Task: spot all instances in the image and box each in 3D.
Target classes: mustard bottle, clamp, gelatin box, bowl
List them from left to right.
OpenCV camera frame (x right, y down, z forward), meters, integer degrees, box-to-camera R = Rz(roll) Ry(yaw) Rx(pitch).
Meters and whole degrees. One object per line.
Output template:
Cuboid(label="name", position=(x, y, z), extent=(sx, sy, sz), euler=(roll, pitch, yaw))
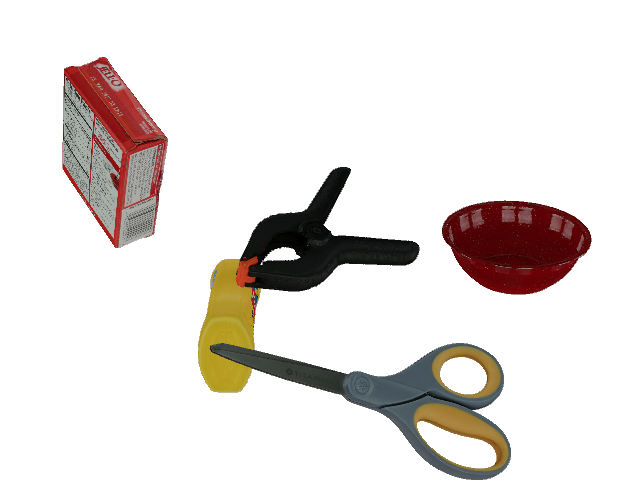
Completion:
Cuboid(label="gelatin box", position=(-0.124, -0.052, 0.633), extent=(0.030, 0.073, 0.089), euler=(-23, -30, -30))
Cuboid(label="mustard bottle", position=(-0.096, 0.075, 1.166), extent=(0.058, 0.096, 0.191), euler=(0, 28, 0))
Cuboid(label="clamp", position=(-0.007, -0.008, 0.969), extent=(0.171, 0.039, 0.120), euler=(-14, 50, -27))
Cuboid(label="bowl", position=(0.214, 0.014, 1.178), extent=(0.162, 0.055, 0.162), euler=(-1, 28, 0))

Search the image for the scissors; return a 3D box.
Cuboid(label="scissors", position=(0.037, 0.081, 0.676), extent=(0.201, 0.096, 0.016), euler=(30, -32, -5))
